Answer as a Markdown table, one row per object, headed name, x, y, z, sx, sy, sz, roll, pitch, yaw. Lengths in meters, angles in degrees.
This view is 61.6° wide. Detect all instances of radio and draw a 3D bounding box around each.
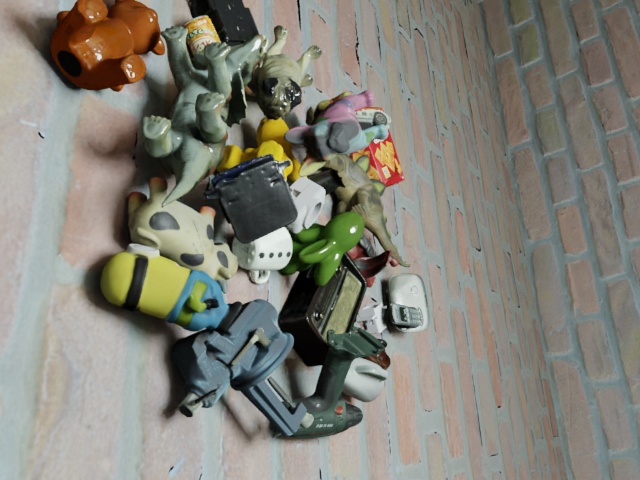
| name | x | y | z | sx | sy | sz | roll | pitch | yaw |
| --- | --- | --- | --- | --- | --- | --- | --- | --- | --- |
| radio | 0.011 | 0.121 | 1.059 | 0.131 | 0.073 | 0.230 | 57 | 35 | -26 |

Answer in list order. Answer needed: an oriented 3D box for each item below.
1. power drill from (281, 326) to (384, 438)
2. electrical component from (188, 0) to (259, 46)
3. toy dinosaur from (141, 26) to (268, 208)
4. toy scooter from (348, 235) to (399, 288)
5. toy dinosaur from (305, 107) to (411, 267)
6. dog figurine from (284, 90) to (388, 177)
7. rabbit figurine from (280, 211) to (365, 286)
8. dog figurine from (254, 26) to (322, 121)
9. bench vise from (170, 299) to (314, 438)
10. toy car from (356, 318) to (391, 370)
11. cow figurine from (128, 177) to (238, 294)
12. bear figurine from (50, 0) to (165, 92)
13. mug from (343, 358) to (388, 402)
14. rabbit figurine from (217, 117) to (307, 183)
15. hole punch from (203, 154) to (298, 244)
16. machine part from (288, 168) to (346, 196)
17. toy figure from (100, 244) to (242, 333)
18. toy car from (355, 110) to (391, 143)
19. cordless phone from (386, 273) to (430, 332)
| name | x | y | z | sx | sy | sz | roll | pitch | yaw |
| --- | --- | --- | --- | --- | --- | --- | --- | --- | --- |
| power drill | 0.032 | 0.257 | 0.956 | 0.232 | 0.207 | 0.086 | 7 | 27 | -47 |
| electrical component | -0.174 | -0.412 | 1.029 | 0.134 | 0.058 | 0.114 | -38 | 110 | -55 |
| toy dinosaur | -0.181 | -0.173 | 0.810 | 0.192 | 0.131 | 0.405 | 83 | 14 | -59 |
| toy scooter | 0.090 | 0.033 | 1.161 | 0.183 | 0.135 | 0.075 | 52 | 40 | -29 |
| toy dinosaur | 0.089 | -0.097 | 1.245 | 0.470 | 0.105 | 0.198 | 61 | 34 | -17 |
| dog figurine | 0.011 | -0.199 | 1.017 | 0.219 | 0.192 | 0.108 | -34 | 115 | -34 |
| rabbit figurine | -0.002 | -0.003 | 1.001 | 0.121 | 0.170 | 0.159 | 52 | 38 | -32 |
| dog figurine | -0.087 | -0.280 | 1.017 | 0.121 | 0.172 | 0.190 | 20 | 58 | -5 |
| bench vise | -0.099 | 0.211 | 0.804 | 0.240 | 0.129 | 0.224 | 53 | 31 | -13 |
| toy car | 0.095 | 0.229 | 1.162 | 0.202 | 0.053 | 0.089 | 45 | 45 | -39 |
| cow figurine | -0.193 | 0.010 | 0.788 | 0.194 | 0.085 | 0.127 | 37 | 41 | -47 |
| bear figurine | -0.275 | -0.289 | 0.758 | 0.120 | 0.132 | 0.196 | 60 | 40 | -25 |
| mug | 0.072 | 0.269 | 1.066 | 0.107 | 0.110 | 0.081 | 28 | 58 | -32 |
| rabbit figurine | -0.086 | -0.149 | 0.988 | 0.162 | 0.122 | 0.173 | 48 | 39 | -42 |
| hole punch | -0.109 | -0.073 | 0.862 | 0.092 | 0.142 | 0.115 | -129 | -161 | -59 |
| machine part | -0.018 | -0.107 | 1.094 | 0.139 | 0.039 | 0.084 | -21 | 89 | -18 |
| toy figure | -0.197 | 0.071 | 0.711 | 0.180 | 0.082 | 0.089 | 32 | 38 | -15 |
| toy car | 0.076 | -0.276 | 1.272 | 0.202 | 0.073 | 0.056 | -2 | 61 | -29 |
| cordless phone | 0.192 | 0.146 | 1.291 | 0.184 | 0.089 | 0.146 | 23 | 58 | -59 |
